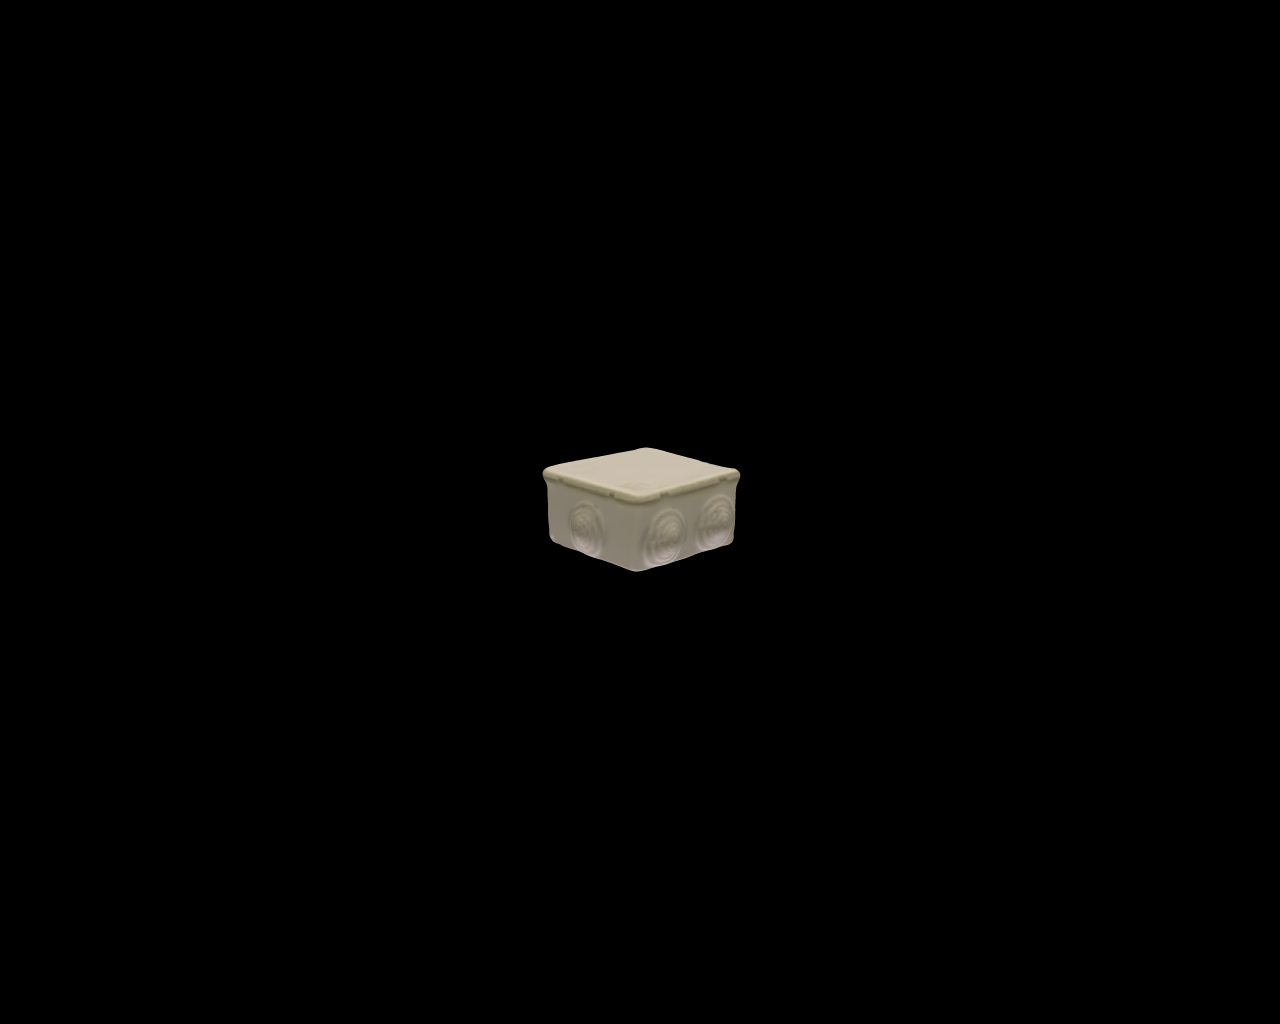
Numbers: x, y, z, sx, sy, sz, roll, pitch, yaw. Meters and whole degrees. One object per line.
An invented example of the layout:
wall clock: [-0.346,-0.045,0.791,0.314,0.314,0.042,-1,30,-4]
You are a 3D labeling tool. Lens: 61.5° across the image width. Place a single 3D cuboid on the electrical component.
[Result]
electrical component: [0.001,-0.003,0.650,0.100,0.048,0.100,-15,22,-40]
